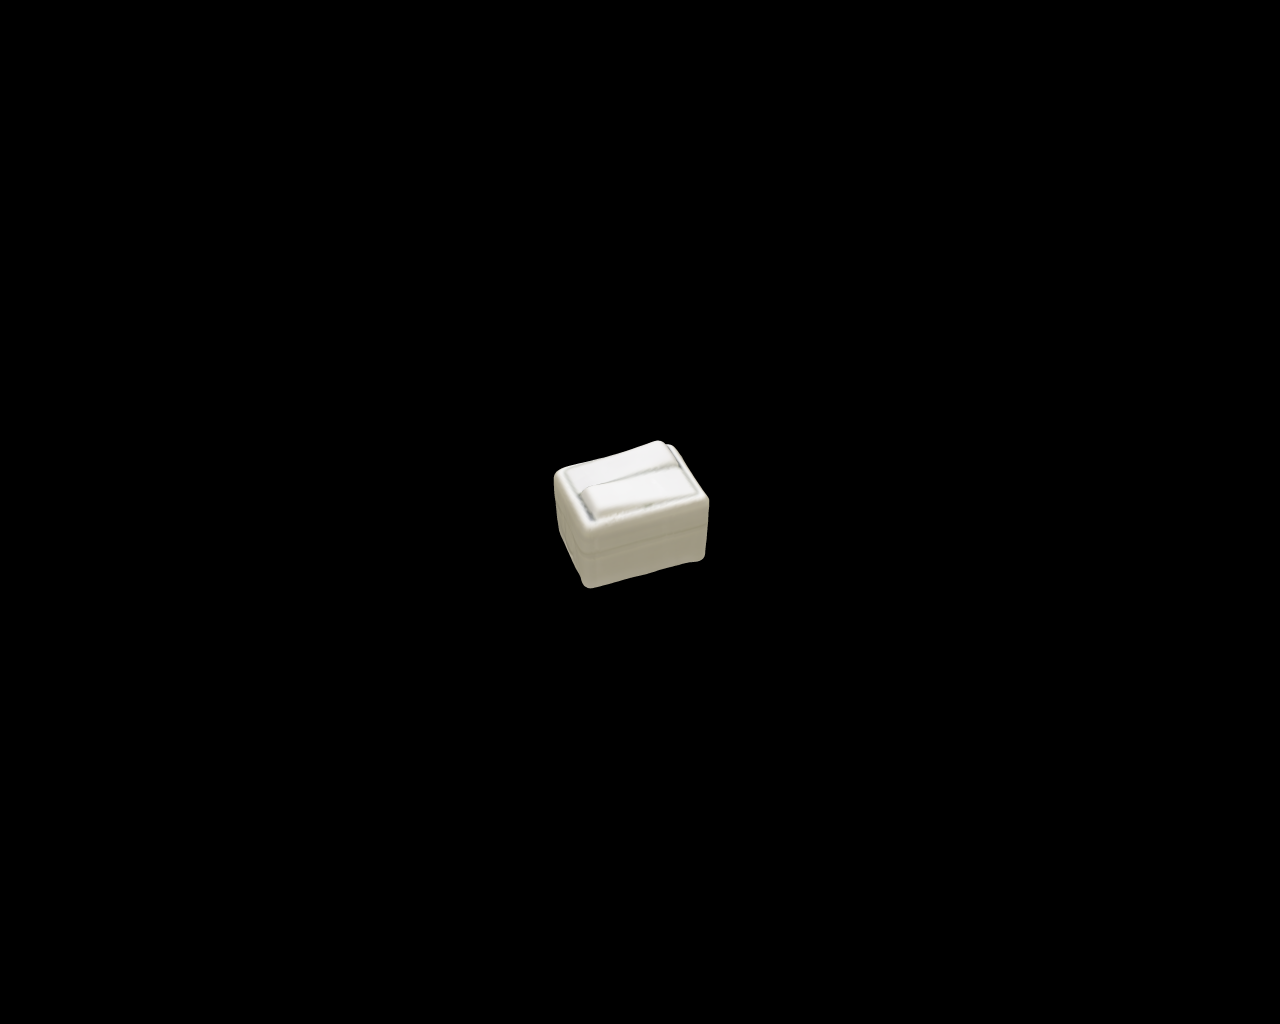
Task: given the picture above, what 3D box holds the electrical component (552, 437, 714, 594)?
[{"bbox_3d":[0.001,-0.003,0.650,0.096,0.061,0.062,-14,44,-15],"label":"electrical component"}]
